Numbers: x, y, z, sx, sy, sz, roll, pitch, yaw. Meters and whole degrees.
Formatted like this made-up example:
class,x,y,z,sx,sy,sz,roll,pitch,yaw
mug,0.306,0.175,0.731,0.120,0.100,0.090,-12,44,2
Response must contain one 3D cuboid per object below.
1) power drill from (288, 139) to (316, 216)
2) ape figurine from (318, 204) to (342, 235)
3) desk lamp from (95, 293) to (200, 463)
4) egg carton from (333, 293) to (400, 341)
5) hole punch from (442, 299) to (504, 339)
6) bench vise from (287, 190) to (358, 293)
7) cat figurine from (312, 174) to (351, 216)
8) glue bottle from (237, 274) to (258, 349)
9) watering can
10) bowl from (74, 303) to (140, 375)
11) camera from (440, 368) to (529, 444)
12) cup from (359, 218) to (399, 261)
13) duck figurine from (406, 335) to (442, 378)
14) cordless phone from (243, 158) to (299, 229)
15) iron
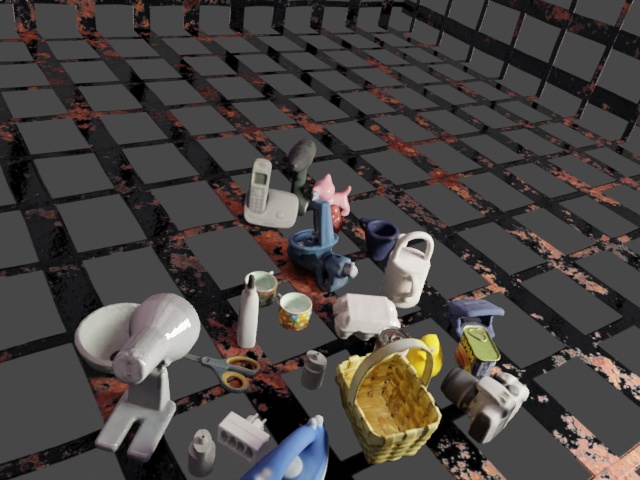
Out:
class,x,y,z,sx,sy,sz,roll,pitch,yaw
power drill,-0.060,-0.179,1.613,0.075,0.208,0.229,12,35,1
ape figurine,0.029,-0.058,1.569,0.076,0.092,0.077,-11,40,-28
desk lamp,-0.291,0.224,0.975,0.118,0.213,0.203,13,35,3
egg carton,0.102,0.175,1.282,0.150,0.069,0.107,5,35,-9
hole punch,0.358,0.171,1.342,0.109,0.091,0.101,-1,37,-17
bench vise,0.018,0.000,1.373,0.207,0.220,0.122,24,37,18
cat figurine,0.030,-0.133,1.653,0.128,0.118,0.067,-1,37,-18
glue bottle,-0.147,0.138,1.172,0.037,0.173,0.078,1,36,-14
watering can,0.207,0.055,1.372,0.101,0.194,0.172,-10,40,-28
bowl,-0.380,0.202,1.102,0.167,0.075,0.167,8,35,-5
camera,0.322,0.303,1.136,0.143,0.101,0.136,-24,48,-39
cup,0.145,0.000,1.517,0.117,0.095,0.092,31,39,26
duck figurine,0.228,0.236,1.217,0.077,0.086,0.105,30,39,24
cordless phone,-0.127,-0.126,1.539,0.147,0.185,0.094,7,35,-6
iron,-0.050,0.358,0.918,0.118,0.141,0.259,27,38,21
